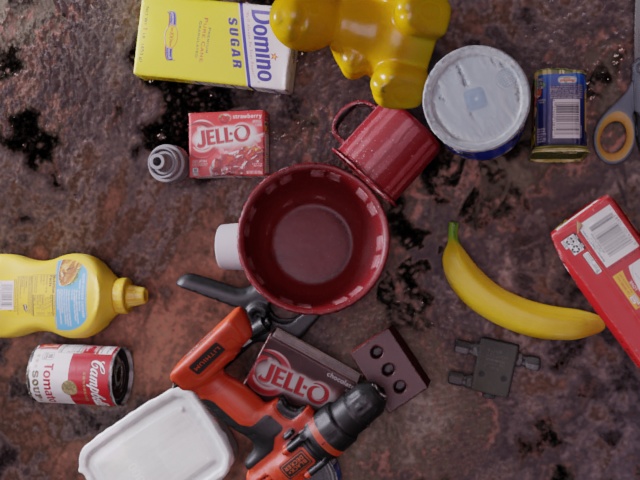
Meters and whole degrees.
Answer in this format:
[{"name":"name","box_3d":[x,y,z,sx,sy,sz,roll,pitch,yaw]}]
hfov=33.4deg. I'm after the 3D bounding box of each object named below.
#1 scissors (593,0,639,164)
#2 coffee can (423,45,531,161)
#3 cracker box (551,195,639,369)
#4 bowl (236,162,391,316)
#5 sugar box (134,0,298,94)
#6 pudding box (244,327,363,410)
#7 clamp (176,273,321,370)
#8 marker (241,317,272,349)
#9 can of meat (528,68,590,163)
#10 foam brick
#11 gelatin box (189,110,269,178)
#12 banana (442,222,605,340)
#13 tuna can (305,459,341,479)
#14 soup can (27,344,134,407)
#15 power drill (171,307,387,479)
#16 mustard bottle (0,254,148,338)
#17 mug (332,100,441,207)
[{"name":"scissors","box_3d":[0.320,-0.167,1.121,0.096,0.016,0.202,-16,87,10]},{"name":"coffee can","box_3d":[0.161,-0.136,1.087,0.103,0.140,0.103,0,91,10]},{"name":"cracker box","box_3d":[0.292,0.043,1.027,0.072,0.213,0.164,-36,84,10]},{"name":"bowl","box_3d":[-0.007,0.001,1.138,0.162,0.055,0.162,0,83,-2]},{"name":"sugar box","box_3d":[-0.113,-0.218,1.187,0.176,0.048,0.093,6,92,12]},{"name":"pudding box","box_3d":[-0.023,0.161,1.161,0.113,0.039,0.090,27,109,0]},{"name":"clamp","box_3d":[-0.071,0.092,1.186,0.171,0.039,0.120,-3,106,9]},{"name":"marker","box_3d":[-0.103,0.119,1.167,0.121,0.020,0.020,-33,85,15]},{"name":"can of meat","box_3d":[0.244,-0.126,1.093,0.057,0.102,0.084,1,88,9]},{"name":"foam brick","box_3d":[0.076,0.137,1.150,0.053,0.051,0.078,-35,84,8]},{"name":"gelatin box","box_3d":[-0.102,-0.106,1.193,0.089,0.030,0.073,0,90,10]},{"name":"banana","box_3d":[0.203,0.060,1.133,0.198,0.037,0.070,34,98,9]},{"name":"tuna can","box_3d":[-0.020,0.264,1.178,0.086,0.033,0.086,0,91,11]},{"name":"soup can","box_3d":[-0.270,0.152,1.208,0.102,0.068,0.068,1,91,11]},{"name":"power drill","box_3d":[-0.048,0.162,1.115,0.184,0.057,0.187,-42,93,15]},{"name":"mustard bottle","box_3d":[-0.289,0.064,1.215,0.192,0.058,0.096,-1,85,11]},{"name":"mug","box_3d":[0.065,-0.103,1.135,0.117,0.093,0.081,43,92,19]}]
